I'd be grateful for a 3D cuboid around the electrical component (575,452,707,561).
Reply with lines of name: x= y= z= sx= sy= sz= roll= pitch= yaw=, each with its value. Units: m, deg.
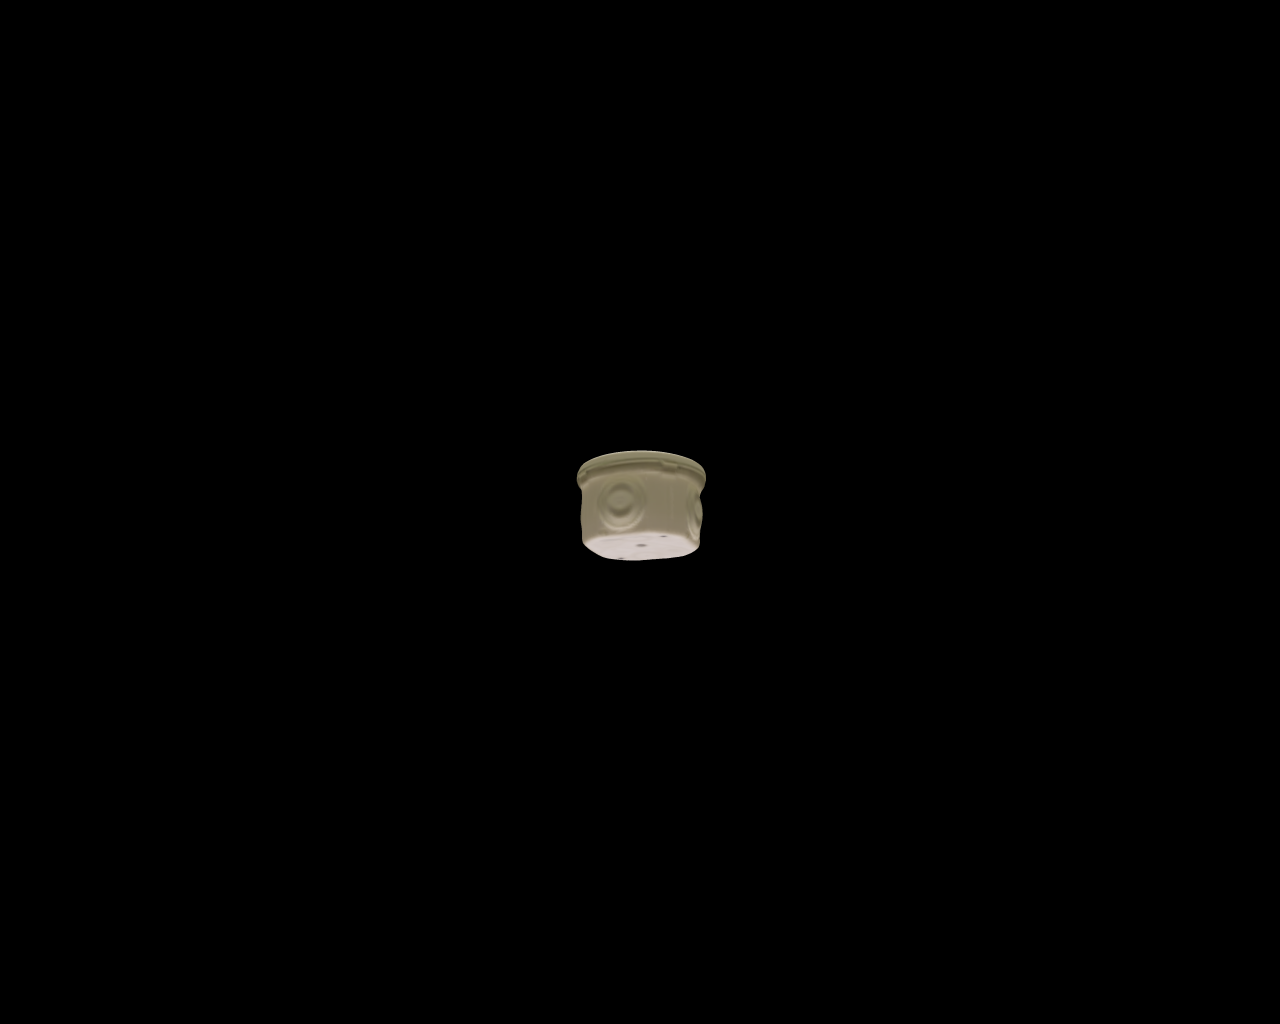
electrical component: x=0.001 y=-0.003 z=0.650 sx=0.080 sy=0.051 sz=0.080 roll=0 pitch=-16 yaw=0
